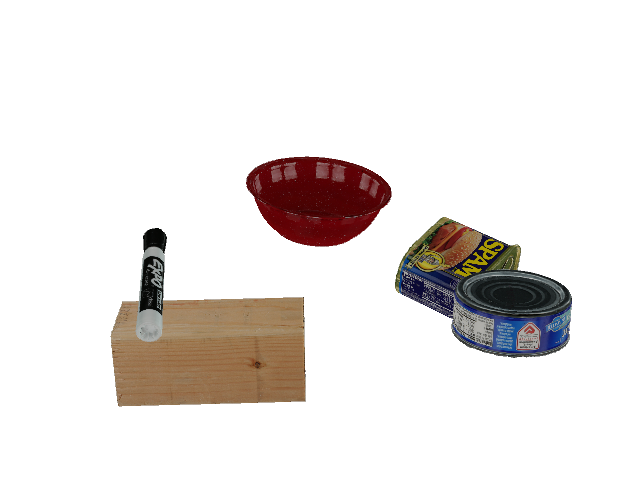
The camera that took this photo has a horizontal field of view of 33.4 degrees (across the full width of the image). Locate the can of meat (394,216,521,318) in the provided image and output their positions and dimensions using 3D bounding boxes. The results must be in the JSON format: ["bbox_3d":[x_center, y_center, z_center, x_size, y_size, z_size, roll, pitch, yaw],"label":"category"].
[{"bbox_3d":[0.134,0.029,1.043,0.084,0.057,0.101,26,44,27],"label":"can of meat"}]

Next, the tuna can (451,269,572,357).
[{"bbox_3d":[0.139,0.051,0.778,0.086,0.034,0.086,0,21,0],"label":"tuna can"}]

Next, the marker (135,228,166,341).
[{"bbox_3d":[-0.127,0.030,0.807,0.020,0.020,0.121,0,37,-6],"label":"marker"}]

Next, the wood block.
[{"bbox_3d":[-0.120,0.123,1.186,0.206,0.091,0.090,-1,23,-1],"label":"wood block"}]

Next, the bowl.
[{"bbox_3d":[-0.004,-0.038,1.187,0.162,0.055,0.162,5,27,-3],"label":"bowl"}]
